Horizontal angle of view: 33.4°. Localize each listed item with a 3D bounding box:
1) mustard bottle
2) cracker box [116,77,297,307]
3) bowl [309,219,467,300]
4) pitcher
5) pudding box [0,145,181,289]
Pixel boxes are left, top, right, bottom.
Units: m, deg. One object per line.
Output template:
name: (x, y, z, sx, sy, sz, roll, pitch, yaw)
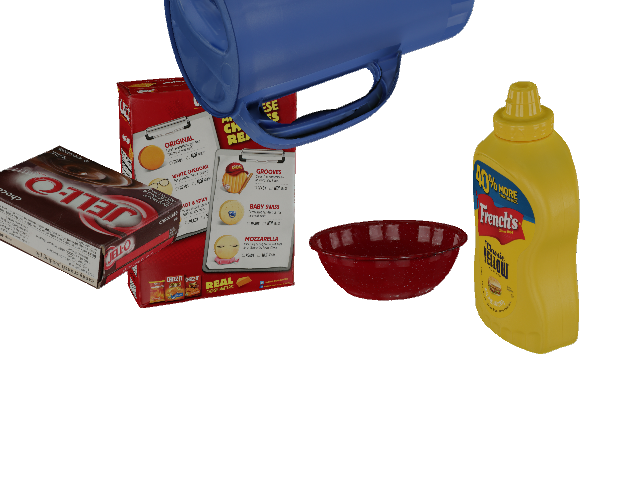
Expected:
mustard bottle: (0.146, -0.021, 0.763, 0.058, 0.192, 0.096, -15, 29, -18)
cracker box: (-0.110, -0.052, 1.048, 0.164, 0.214, 0.072, -8, 22, -21)
bowl: (0.070, 0.022, 1.087, 0.162, 0.055, 0.162, -3, 13, 1)
pitcher: (0.007, -0.183, 0.877, 0.242, 0.149, 0.145, -19, 36, -24)
pudding box: (-0.166, -0.018, 0.730, 0.114, 0.039, 0.089, 22, 29, 20)
